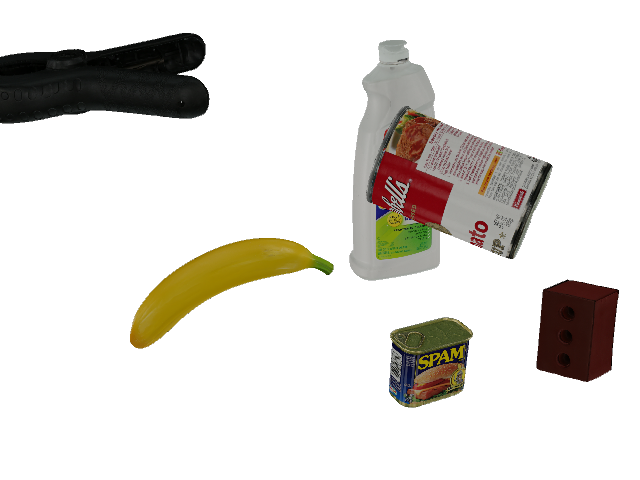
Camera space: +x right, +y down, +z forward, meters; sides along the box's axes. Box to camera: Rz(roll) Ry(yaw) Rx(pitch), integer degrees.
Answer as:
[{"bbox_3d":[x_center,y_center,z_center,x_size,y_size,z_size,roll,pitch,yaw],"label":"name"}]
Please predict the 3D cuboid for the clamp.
[{"bbox_3d":[-0.148,-0.103,0.669,0.171,0.039,0.120,0,20,2],"label":"clamp"}]

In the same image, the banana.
[{"bbox_3d":[-0.090,0.040,0.929,0.198,0.069,0.037,-21,30,12],"label":"banana"}]

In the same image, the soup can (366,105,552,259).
[{"bbox_3d":[0.090,-0.037,0.689,0.102,0.068,0.068,23,5,12],"label":"soup can"}]

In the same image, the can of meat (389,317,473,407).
[{"bbox_3d":[0.135,0.152,1.326,0.101,0.084,0.058,-11,29,-27],"label":"can of meat"}]

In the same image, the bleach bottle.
[{"bbox_3d":[0.076,-0.087,1.145,0.102,0.251,0.068,-10,23,-12],"label":"bleach bottle"}]

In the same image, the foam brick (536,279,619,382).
[{"bbox_3d":[0.231,0.080,0.958,0.053,0.078,0.051,12,17,37],"label":"foam brick"}]
